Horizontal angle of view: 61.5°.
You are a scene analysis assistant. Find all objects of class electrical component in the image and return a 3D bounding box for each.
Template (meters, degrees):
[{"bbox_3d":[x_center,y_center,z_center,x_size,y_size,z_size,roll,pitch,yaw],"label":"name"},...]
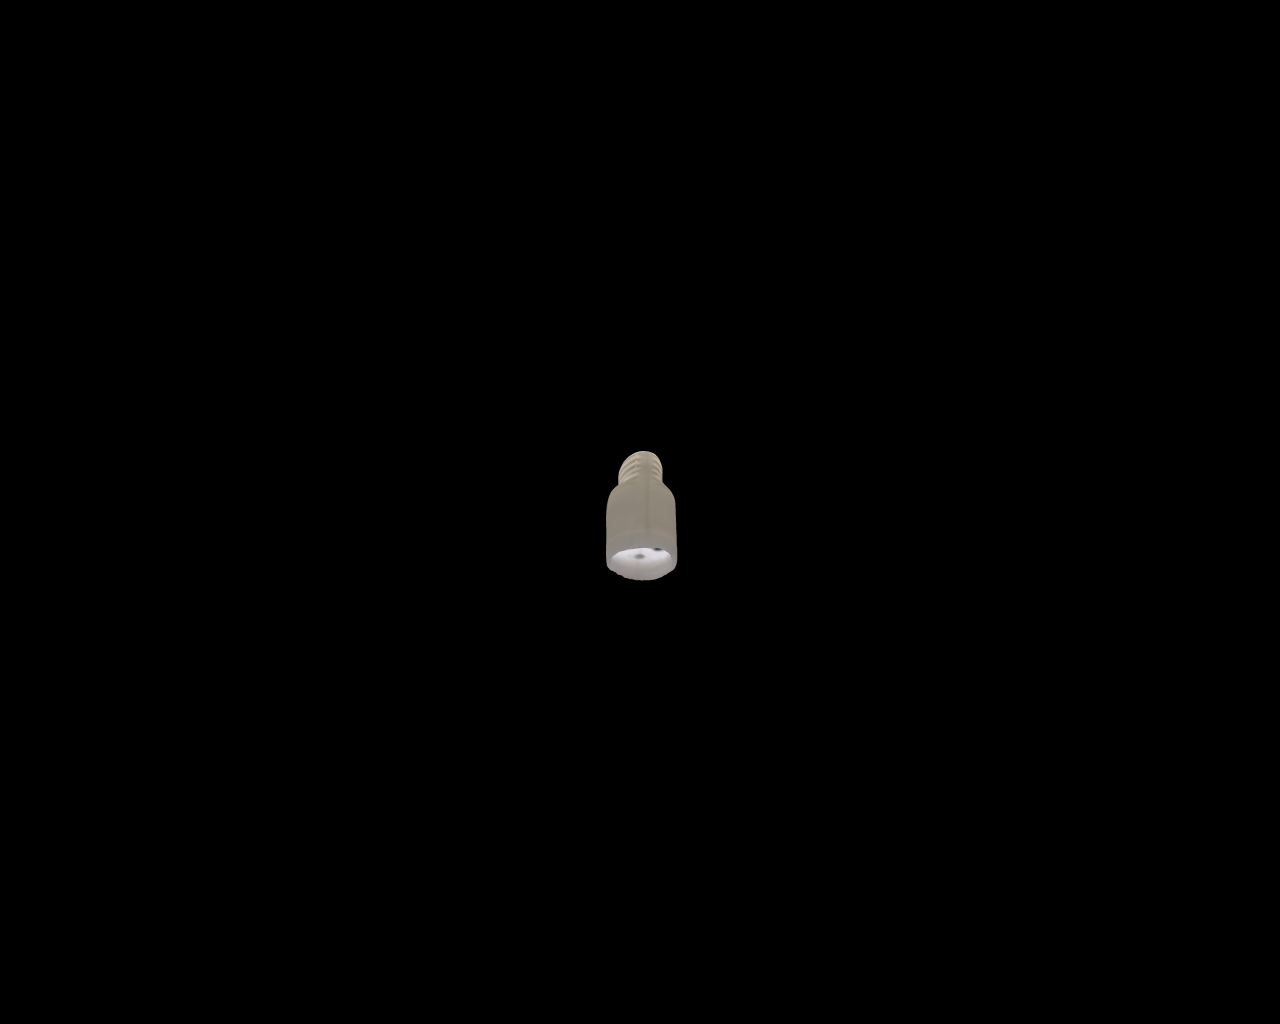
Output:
[{"bbox_3d":[0.001,-0.003,0.650,0.043,0.081,0.043,0,-31,0],"label":"electrical component"}]
